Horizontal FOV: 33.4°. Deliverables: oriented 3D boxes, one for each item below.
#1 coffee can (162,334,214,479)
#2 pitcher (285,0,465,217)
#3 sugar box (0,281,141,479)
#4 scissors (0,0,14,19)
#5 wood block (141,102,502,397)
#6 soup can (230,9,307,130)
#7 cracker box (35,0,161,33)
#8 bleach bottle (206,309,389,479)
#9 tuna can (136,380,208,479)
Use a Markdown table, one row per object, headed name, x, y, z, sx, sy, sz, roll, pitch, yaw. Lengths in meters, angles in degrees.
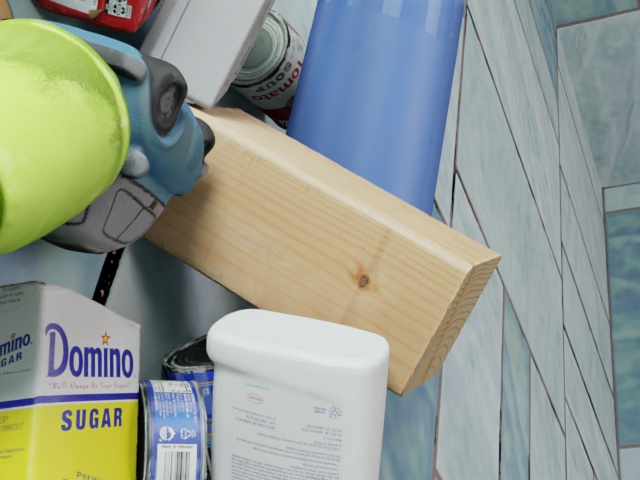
| name | x | y | z | sx | sy | sz | roll | pitch | yaw |
| --- | --- | --- | --- | --- | --- | --- | --- | --- | --- |
| coffee can | -0.037 | 0.132 | 0.692 | 0.102 | 0.103 | 0.140 | -31 | 110 | -67 |
| pitcher | 0.039 | -0.079 | 0.823 | 0.149 | 0.145 | 0.243 | -134 | -126 | -72 |
| sugar box | -0.131 | 0.116 | 0.536 | 0.093 | 0.048 | 0.176 | 39 | 47 | -60 |
| scissors | -0.202 | -0.125 | 0.498 | 0.201 | 0.016 | 0.096 | -48 | 126 | -63 |
| wood block | -0.005 | 0.001 | 0.672 | 0.091 | 0.206 | 0.090 | -63 | 163 | 13 |
| soup can | -0.034 | -0.136 | 0.860 | 0.102 | 0.069 | 0.068 | 33 | 51 | -62 |
| cracker box | -0.095 | -0.247 | 0.649 | 0.213 | 0.072 | 0.164 | -69 | 177 | -52 |
| bleach bottle | -0.022 | 0.172 | 0.612 | 0.068 | 0.103 | 0.251 | -31 | 130 | -69 |
| tuna can | -0.088 | 0.122 | 0.600 | 0.086 | 0.033 | 0.086 | -176 | -90 | -73 |
